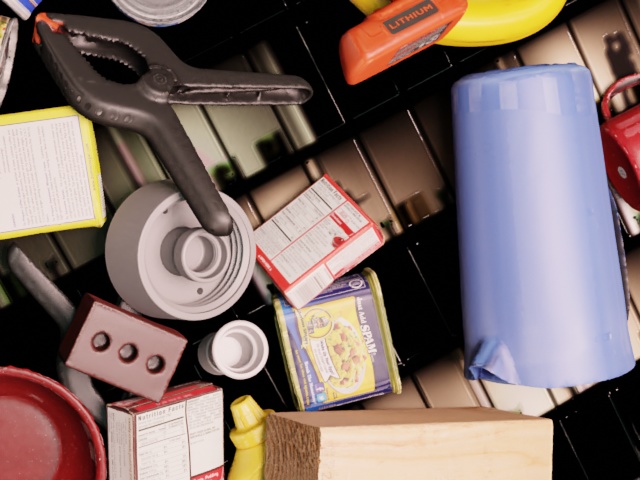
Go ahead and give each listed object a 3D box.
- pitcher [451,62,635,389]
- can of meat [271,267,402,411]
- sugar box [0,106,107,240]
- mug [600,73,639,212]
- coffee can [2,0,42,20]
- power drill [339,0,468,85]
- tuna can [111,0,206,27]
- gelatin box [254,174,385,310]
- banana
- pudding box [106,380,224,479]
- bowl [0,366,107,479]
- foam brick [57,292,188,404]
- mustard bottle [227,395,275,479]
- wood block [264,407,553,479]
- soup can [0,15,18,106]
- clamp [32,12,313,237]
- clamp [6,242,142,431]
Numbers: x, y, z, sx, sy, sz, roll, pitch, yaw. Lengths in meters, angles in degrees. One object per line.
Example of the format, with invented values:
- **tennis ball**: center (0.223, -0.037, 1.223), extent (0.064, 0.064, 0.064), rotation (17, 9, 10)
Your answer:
- **pitcher**: center (0.175, -0.013, 0.840), extent (0.145, 0.149, 0.243), rotation (-6, 95, 7)
- **can of meat**: center (0.012, 0.082, 0.850), extent (0.084, 0.057, 0.102), rotation (-14, 99, -6)
- **sugar box**: center (-0.254, -0.044, 0.794), extent (0.176, 0.048, 0.093), rotation (-8, 96, -6)
- **mug**: center (0.273, -0.084, 0.866), extent (0.081, 0.093, 0.117), rotation (-26, 70, -1)
- **coffee can**: center (-0.201, -0.241, 0.750), extent (0.102, 0.103, 0.140), rotation (42, 88, -12)
- **power drill**: center (0.007, -0.212, 0.782), extent (0.184, 0.057, 0.187), rotation (-29, 86, -17)
- **tuna can**: center (-0.122, -0.204, 0.803), extent (0.086, 0.034, 0.086), rotation (-1, 97, -10)
- **gelatin box**: center (-0.005, 0.001, 0.829), extent (0.089, 0.073, 0.030), rotation (-38, 137, -5)
- **banana**: center (0.116, -0.187, 0.849), extent (0.197, 0.037, 0.069), rotation (-9, 80, -10)
- **pudding box**: center (-0.118, 0.172, 0.823), extent (0.089, 0.039, 0.113), rotation (-9, 101, -45)
- **bowl**: center (-0.244, 0.169, 0.815), extent (0.162, 0.055, 0.162), rotation (-1, 97, -10)
- **foam brick**: center (-0.146, 0.079, 0.785), extent (0.078, 0.051, 0.053), rotation (26, 85, -21)
- **mustard bottle**: center (-0.021, 0.210, 0.858), extent (0.096, 0.058, 0.191), rotation (-28, 101, -8)
- **wood block**: center (0.068, 0.179, 0.820), extent (0.205, 0.091, 0.090), rotation (3, 86, -28)
- **soup can**: center (-0.276, -0.138, 0.767), extent (0.102, 0.068, 0.068), rotation (12, 94, -11)
- **clamp**: center (-0.114, -0.112, 0.796), extent (0.210, 0.036, 0.164), rotation (35, 52, 2)
- **clamp**: center (-0.159, 0.066, 0.828), extent (0.120, 0.039, 0.171), rotation (-18, 102, -8)
